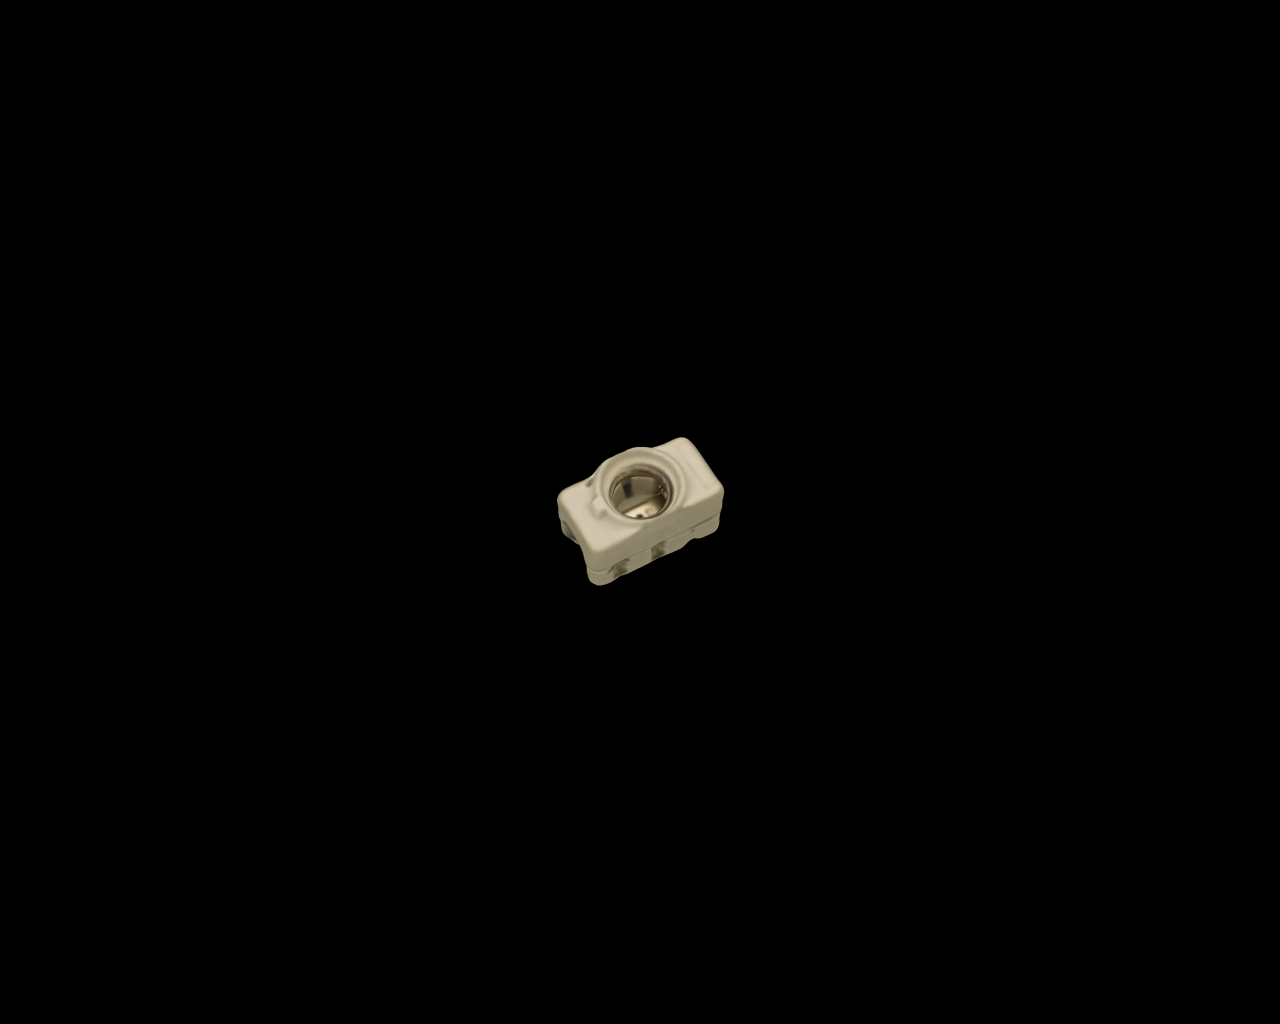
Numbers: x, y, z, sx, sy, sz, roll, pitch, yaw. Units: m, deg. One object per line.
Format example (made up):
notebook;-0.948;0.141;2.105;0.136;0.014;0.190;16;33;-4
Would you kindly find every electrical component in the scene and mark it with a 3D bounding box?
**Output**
electrical component;0.001;-0.003;0.650;0.089;0.050;0.055;-25;-27;-14
